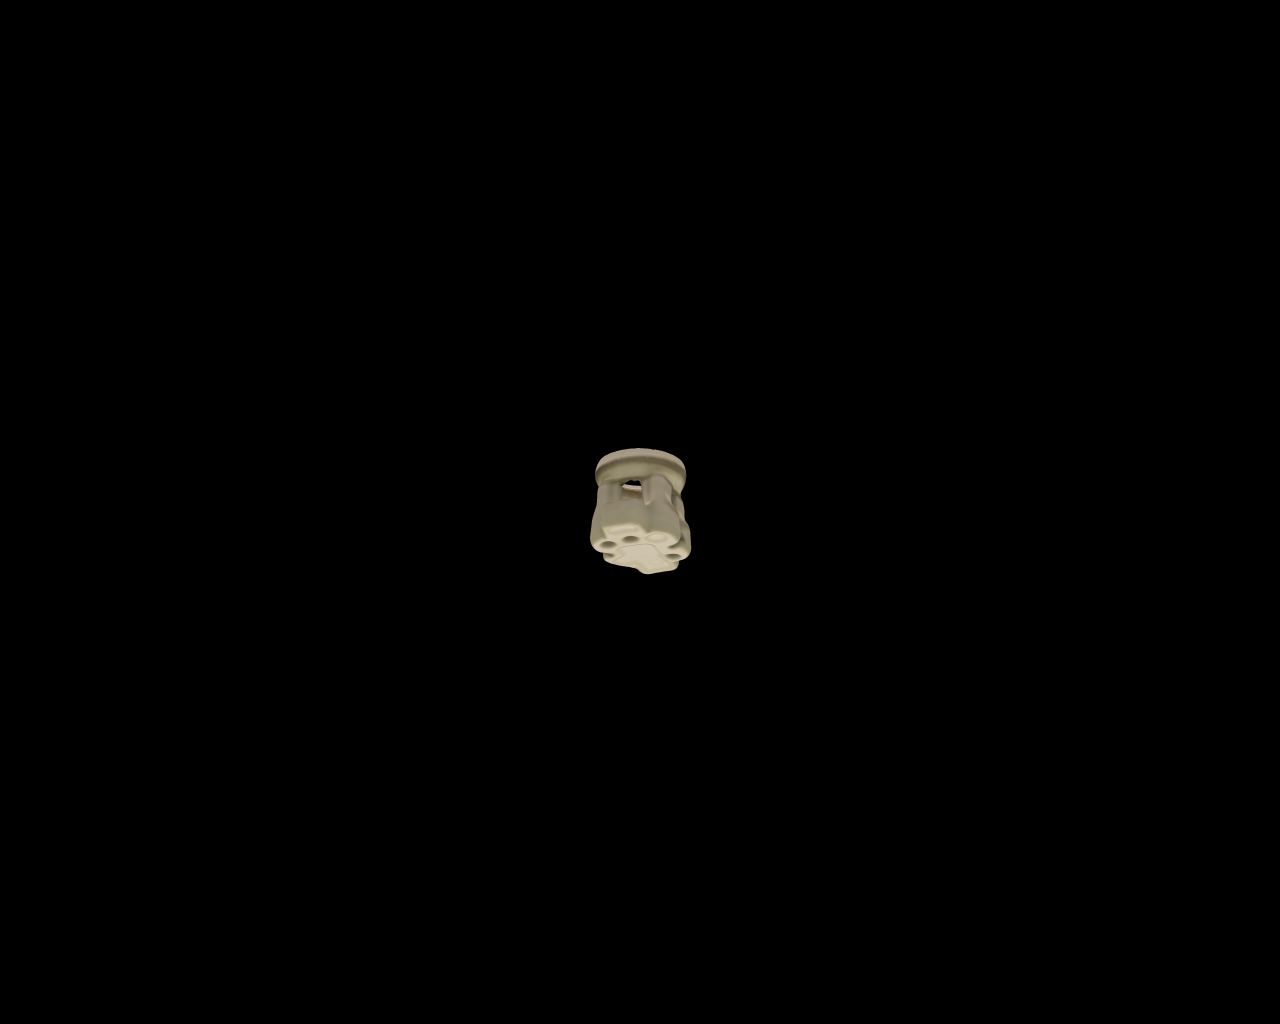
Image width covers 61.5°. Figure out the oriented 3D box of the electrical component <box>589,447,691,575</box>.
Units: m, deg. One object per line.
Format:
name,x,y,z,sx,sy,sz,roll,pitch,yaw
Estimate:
electrical component,0.001,-0.003,0.650,0.058,0.057,0.078,-8,-26,18
